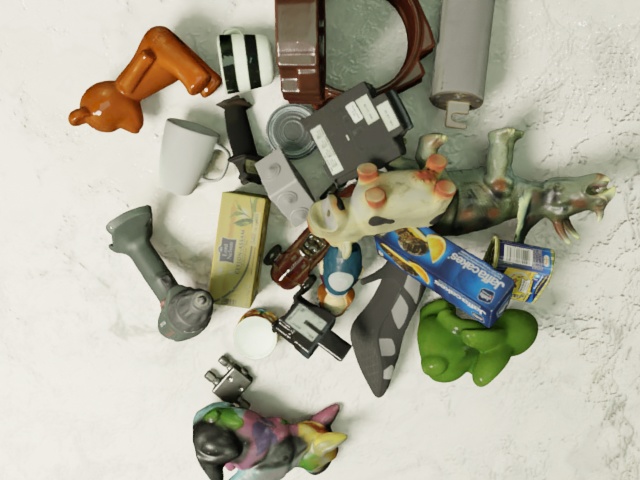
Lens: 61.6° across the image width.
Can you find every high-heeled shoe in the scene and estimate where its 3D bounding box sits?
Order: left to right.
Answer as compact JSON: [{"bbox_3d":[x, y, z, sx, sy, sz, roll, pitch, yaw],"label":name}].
[{"bbox_3d":[0.129,0.128,0.870,0.145,0.086,0.248,-17,115,-26],"label":"high-heeled shoe"}]

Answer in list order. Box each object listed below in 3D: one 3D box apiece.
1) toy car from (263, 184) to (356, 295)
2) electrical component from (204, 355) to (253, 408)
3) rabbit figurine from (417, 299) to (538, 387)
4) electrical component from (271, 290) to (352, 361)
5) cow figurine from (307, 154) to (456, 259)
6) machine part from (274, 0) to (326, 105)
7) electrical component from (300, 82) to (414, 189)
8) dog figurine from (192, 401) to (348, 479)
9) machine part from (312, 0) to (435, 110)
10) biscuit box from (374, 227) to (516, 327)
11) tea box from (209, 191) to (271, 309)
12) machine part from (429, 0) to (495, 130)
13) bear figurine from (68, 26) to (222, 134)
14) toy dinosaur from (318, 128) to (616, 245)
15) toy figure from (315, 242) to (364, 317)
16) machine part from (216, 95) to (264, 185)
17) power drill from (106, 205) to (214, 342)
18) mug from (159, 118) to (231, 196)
[{"bbox_3d":[-0.002,-0.003,0.852,0.089,0.053,0.202,43,96,-1],"label":"toy car"},{"bbox_3d":[-0.144,0.239,0.895,0.094,0.021,0.063,43,95,-4],"label":"electrical component"},{"bbox_3d":[0.235,0.143,0.800,0.170,0.159,0.121,-20,89,22],"label":"rabbit figurine"},{"bbox_3d":[-0.008,0.139,0.817,0.119,0.047,0.075,32,68,11],"label":"electrical component"},{"bbox_3d":[0.078,-0.042,0.736,0.195,0.127,0.085,-10,54,-7],"label":"cow figurine"},{"bbox_3d":[-0.023,-0.257,0.681,0.056,0.179,0.179,-1,97,3],"label":"machine part"},{"bbox_3d":[0.058,-0.149,0.744,0.134,0.058,0.114,-25,95,19],"label":"electrical component"},{"bbox_3d":[-0.071,0.313,0.857,0.219,0.108,0.191,-23,112,-1],"label":"dog figurine"},{"bbox_3d":[0.053,-0.299,0.800,0.201,0.087,0.201,-25,97,3],"label":"machine part"},{"bbox_3d":[0.172,0.037,0.761,0.203,0.062,0.059,34,71,28],"label":"biscuit box"},{"bbox_3d":[-0.123,0.011,0.831,0.068,0.098,0.169,8,95,-1],"label":"tea box"},{"bbox_3d":[0.209,-0.280,0.787,0.079,0.079,0.243,9,84,0],"label":"machine part"},{"bbox_3d":[-0.262,-0.214,0.797,0.132,0.120,0.196,43,97,-7],"label":"bear figurine"},{"bbox_3d":[0.207,-0.068,0.814,0.405,0.131,0.192,-4,96,8],"label":"toy dinosaur"},{"bbox_3d":[0.026,0.069,0.832,0.064,0.058,0.154,25,127,20],"label":"toy figure"},{"bbox_3d":[-0.116,-0.151,0.829,0.039,0.084,0.138,-17,87,32],"label":"machine part"},{"bbox_3d":[-0.230,0.052,0.795,0.086,0.232,0.207,-36,81,-29],"label":"power drill"},{"bbox_3d":[-0.198,-0.121,0.831,0.109,0.081,0.107,21,108,-7],"label":"mug"}]
